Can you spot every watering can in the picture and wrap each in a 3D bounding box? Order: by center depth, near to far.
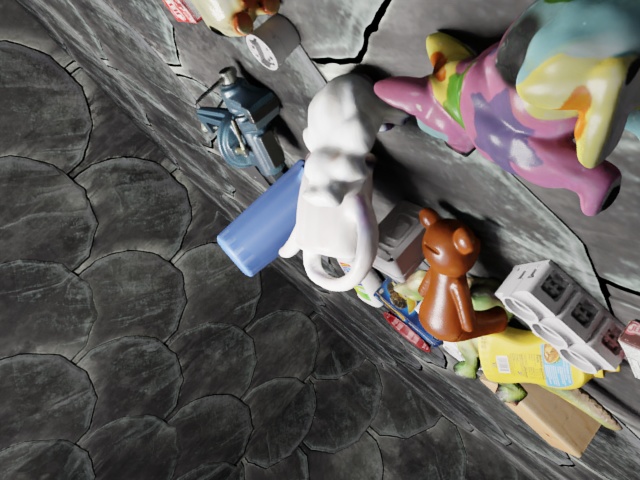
[{"bbox_3d":[0.003,-0.042,0.834,0.104,0.224,0.348,7,-177,-24],"label":"watering can"}]

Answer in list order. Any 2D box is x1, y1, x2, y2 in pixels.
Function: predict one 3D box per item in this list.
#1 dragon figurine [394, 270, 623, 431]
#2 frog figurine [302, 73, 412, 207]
[{"bbox_3d":[0.311,0.162,0.881,0.413,0.124,0.237,22,150,35],"label":"dragon figurine"},{"bbox_3d":[0.020,-0.119,0.627,0.121,0.161,0.138,50,165,-29],"label":"frog figurine"}]
